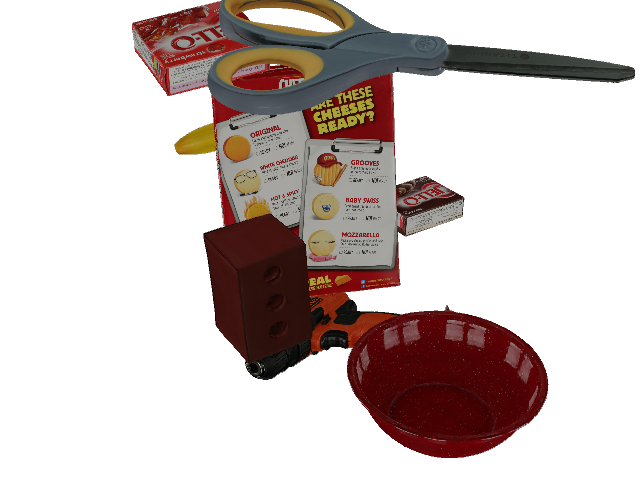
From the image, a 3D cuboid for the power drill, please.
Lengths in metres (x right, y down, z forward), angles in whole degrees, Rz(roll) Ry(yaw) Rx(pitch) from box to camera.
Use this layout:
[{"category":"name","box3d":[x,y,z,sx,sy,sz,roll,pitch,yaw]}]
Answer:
[{"category":"power drill","box3d":[0.035,0.106,1.114,0.188,0.057,0.184,9,25,27]}]

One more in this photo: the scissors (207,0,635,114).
[{"category":"scissors","box3d":[0.035,-0.077,0.497,0.202,0.016,0.096,18,51,19]}]

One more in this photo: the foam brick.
[{"category":"foam brick","box3d":[-0.041,0.031,0.717,0.052,0.078,0.051,-20,34,-23]}]

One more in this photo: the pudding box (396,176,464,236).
[{"category":"pudding box","box3d":[0.141,-0.052,1.576,0.113,0.039,0.090,-21,34,-28]}]

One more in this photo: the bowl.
[{"category":"bowl","box3d":[0.101,0.126,0.873,0.162,0.055,0.162,1,34,-1]}]

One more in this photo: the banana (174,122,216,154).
[{"category":"banana","box3d":[-0.080,-0.126,1.318,0.198,0.037,0.069,6,40,16]}]

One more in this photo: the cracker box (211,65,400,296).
[{"category":"cracker box","box3d":[-0.014,-0.056,0.998,0.164,0.214,0.072,-7,20,-7]}]

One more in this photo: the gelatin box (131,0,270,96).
[{"category":"gelatin box","box3d":[-0.094,-0.153,0.837,0.089,0.030,0.073,-19,46,-20]}]
